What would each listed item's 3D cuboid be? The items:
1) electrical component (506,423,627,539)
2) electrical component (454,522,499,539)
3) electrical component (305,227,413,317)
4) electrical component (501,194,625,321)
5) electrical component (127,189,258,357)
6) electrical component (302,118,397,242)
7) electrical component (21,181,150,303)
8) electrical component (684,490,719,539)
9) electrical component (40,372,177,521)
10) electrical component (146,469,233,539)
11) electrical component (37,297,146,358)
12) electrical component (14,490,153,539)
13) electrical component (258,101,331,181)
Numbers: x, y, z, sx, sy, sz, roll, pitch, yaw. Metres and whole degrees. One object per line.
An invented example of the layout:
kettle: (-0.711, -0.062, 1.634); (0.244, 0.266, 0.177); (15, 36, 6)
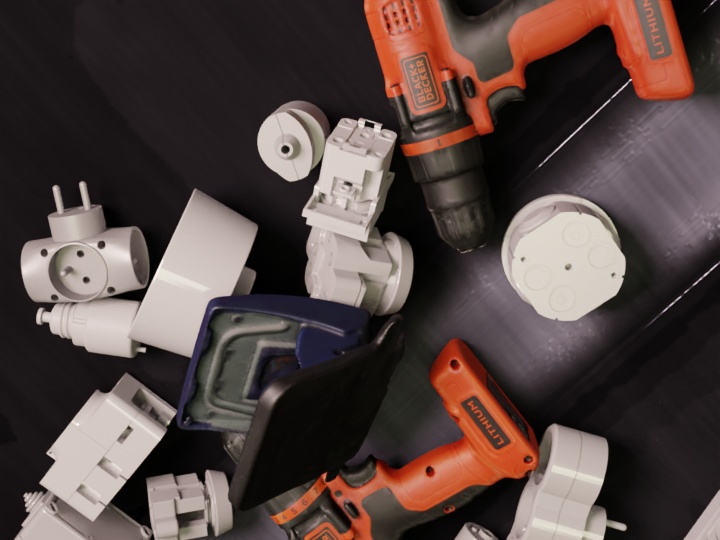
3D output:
electrical component: (0.153, 0.183, 0.772); (0.074, 0.052, 0.138); (16, 104, -1)
electrical component: (0.077, 0.219, 0.792); (0.044, 0.044, 0.065); (31, 100, -5)
electrical component: (0.000, 0.000, 0.724); (0.057, 0.078, 0.058); (9, 121, -20)
electrical component: (0.137, -0.008, 0.723); (0.080, 0.051, 0.080); (1, 105, 3)
electrical component: (-0.104, 0.007, 0.714); (0.060, 0.108, 0.108); (25, 105, -10)
electrical component: (-0.004, -0.060, 0.696); (0.042, 0.081, 0.063); (16, 124, 7)
electrical component: (-0.192, -0.021, 0.741); (0.077, 0.044, 0.079); (-8, 104, 5)
electrical component: (0.279, 0.193, 0.755); (0.057, 0.078, 0.113); (30, 104, -2)
electrical component: (-0.184, 0.124, 0.775); (0.056, 0.050, 0.089); (38, 103, -7)
electrical component: (-0.123, 0.172, 0.781); (0.055, 0.066, 0.048); (-7, 105, -16)
electrical component: (-0.187, 0.038, 0.758); (0.078, 0.040, 0.040); (8, 105, 1)
electrical component: (-0.213, 0.200, 0.791); (0.096, 0.061, 0.061); (39, 103, -7)
electrical component: (-0.044, -0.084, 0.697); (0.043, 0.081, 0.043); (1, 105, 3)
